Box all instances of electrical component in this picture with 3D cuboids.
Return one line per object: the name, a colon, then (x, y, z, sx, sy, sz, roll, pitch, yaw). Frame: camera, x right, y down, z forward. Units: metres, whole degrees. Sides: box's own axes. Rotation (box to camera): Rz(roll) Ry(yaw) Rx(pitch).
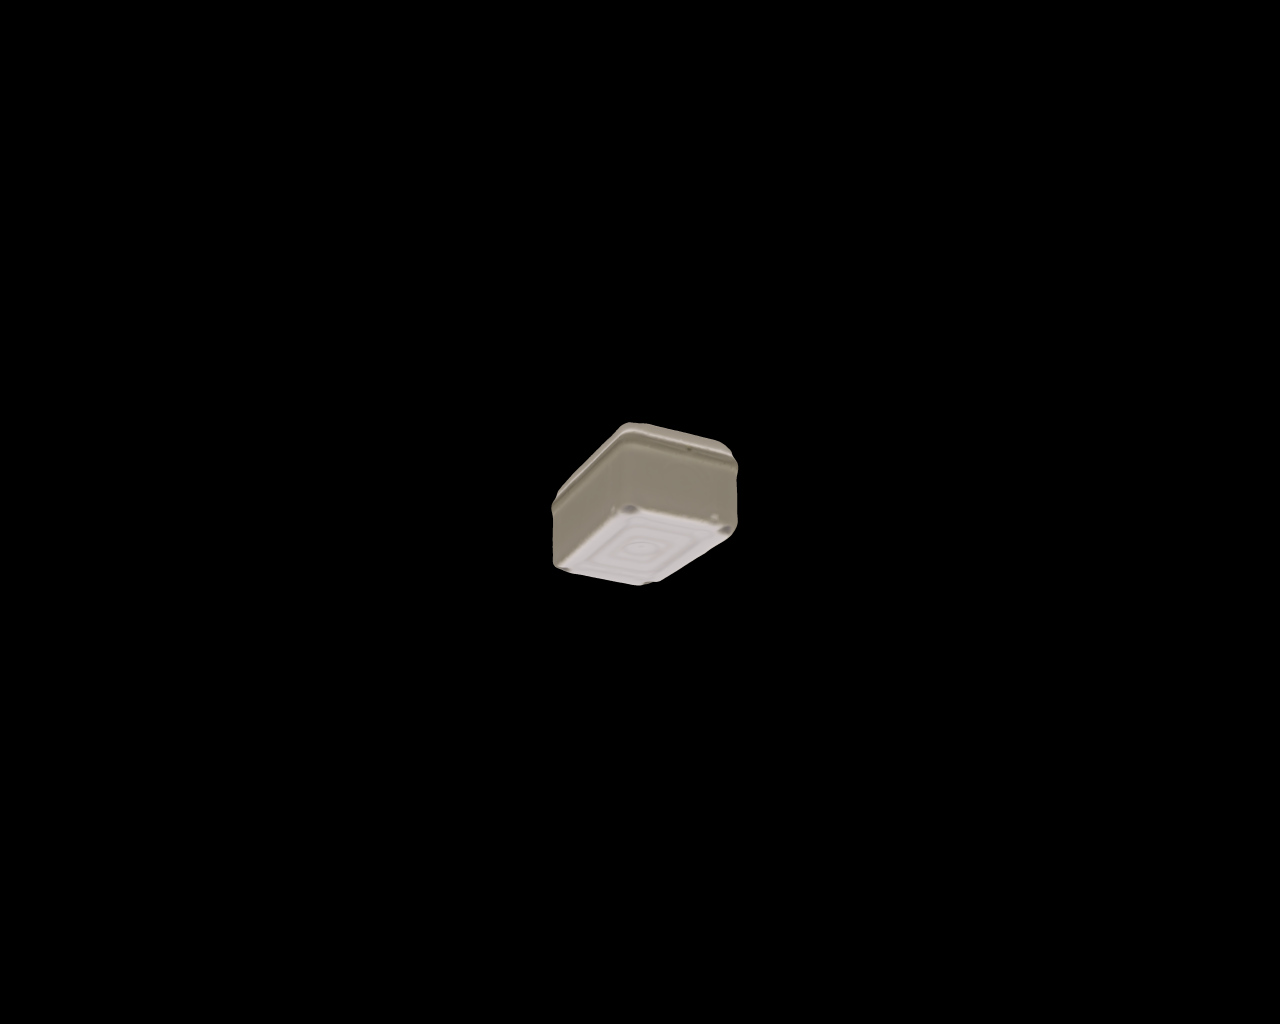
electrical component: (0.001, -0.003, 0.650, 0.078, 0.057, 0.113, 12, -27, -25)
